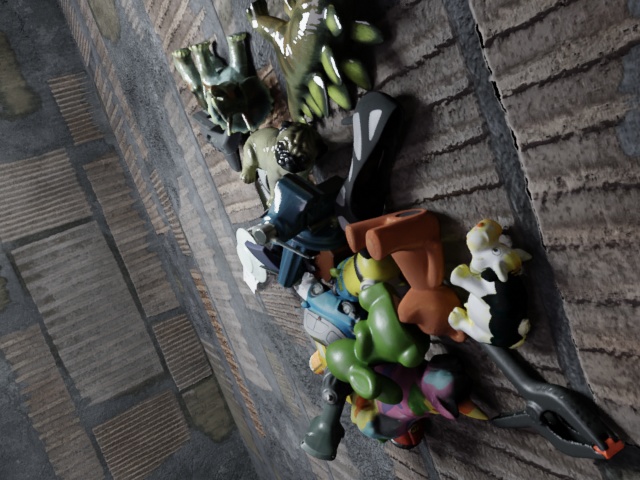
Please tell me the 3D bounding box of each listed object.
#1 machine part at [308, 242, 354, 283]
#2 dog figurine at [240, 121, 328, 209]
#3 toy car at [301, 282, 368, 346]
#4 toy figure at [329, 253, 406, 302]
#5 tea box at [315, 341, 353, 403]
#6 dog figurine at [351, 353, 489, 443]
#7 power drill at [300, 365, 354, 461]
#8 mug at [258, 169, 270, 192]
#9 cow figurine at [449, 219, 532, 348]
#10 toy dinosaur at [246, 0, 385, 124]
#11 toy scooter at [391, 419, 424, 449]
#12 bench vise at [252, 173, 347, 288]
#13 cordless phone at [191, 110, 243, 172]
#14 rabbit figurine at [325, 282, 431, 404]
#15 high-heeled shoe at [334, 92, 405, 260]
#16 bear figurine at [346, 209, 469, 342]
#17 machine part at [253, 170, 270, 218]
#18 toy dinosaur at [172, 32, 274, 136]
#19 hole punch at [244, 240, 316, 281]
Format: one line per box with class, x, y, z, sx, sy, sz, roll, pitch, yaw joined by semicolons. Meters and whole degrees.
machine part;-0.002;-0.003;1.045;0.180;0.056;0.179;46;150;36
dog figurine;-0.066;-0.163;0.903;0.172;0.121;0.190;44;155;12
toy car;0.025;0.157;1.047;0.162;0.103;0.109;28;168;48
toy figure;0.072;0.058;0.924;0.089;0.082;0.180;64;158;0
tea box;0.049;0.252;1.157;0.098;0.068;0.169;20;131;60
dog figurine;0.158;0.262;0.862;0.219;0.108;0.191;14;89;59
power drill;0.023;0.302;1.001;0.086;0.232;0.207;14;109;13
mug;-0.090;-0.146;1.065;0.107;0.081;0.109;38;148;60
cow figurine;0.214;0.059;0.651;0.098;0.068;0.167;34;145;40
toy dinosaur;-0.014;-0.275;0.769;0.198;0.105;0.471;57;165;9
toy scooter;0.132;0.303;1.034;0.184;0.075;0.135;40;143;51
bench vise;-0.032;-0.002;0.885;0.129;0.224;0.240;28;129;12
cordless phone;-0.215;-0.224;1.272;0.147;0.089;0.184;38;155;45
rabbit figurine;0.087;0.177;0.839;0.170;0.121;0.159;-38;48;27
high-heeled shoe;0.085;-0.082;0.764;0.145;0.086;0.248;15;121;59
bear figurine;0.128;0.059;0.760;0.120;0.132;0.195;-154;50;-70
machine part;-0.112;-0.093;1.181;0.084;0.039;0.139;-37;70;35
toy dinosaur;-0.215;-0.319;1.128;0.405;0.131;0.192;30;138;61
hole punch;-0.081;0.031;1.072;0.142;0.092;0.115;10;127;60
